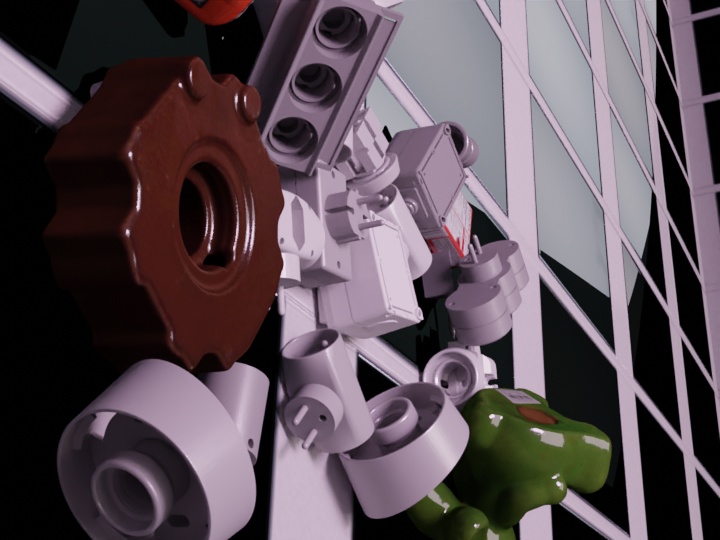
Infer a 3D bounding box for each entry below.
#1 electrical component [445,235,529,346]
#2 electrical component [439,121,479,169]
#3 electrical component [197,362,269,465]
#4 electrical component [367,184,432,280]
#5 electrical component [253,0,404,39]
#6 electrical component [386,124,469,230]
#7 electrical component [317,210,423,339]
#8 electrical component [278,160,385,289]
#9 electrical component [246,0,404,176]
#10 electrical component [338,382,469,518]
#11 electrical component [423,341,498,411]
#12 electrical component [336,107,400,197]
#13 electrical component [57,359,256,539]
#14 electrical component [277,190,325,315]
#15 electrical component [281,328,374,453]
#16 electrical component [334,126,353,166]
[{"bbox_3d":[0.114,0.004,0.991,0.073,0.052,0.138,69,27,-21],"label":"electrical component"},{"bbox_3d":[0.098,-0.125,1.103,0.065,0.044,0.044,9,72,-69],"label":"electrical component"},{"bbox_3d":[-0.080,0.099,0.624,0.043,0.043,0.081,50,37,-46],"label":"electrical component"},{"bbox_3d":[0.023,-0.018,0.894,0.077,0.043,0.079,60,31,-35],"label":"electrical component"},{"bbox_3d":[-0.029,-0.205,0.790,0.060,0.108,0.108,67,26,-10],"label":"electrical component"},{"bbox_3d":[0.047,-0.077,0.957,0.061,0.061,0.096,64,37,-30],"label":"electrical component"},{"bbox_3d":[0.000,0.000,0.824,0.062,0.061,0.096,22,52,-61],"label":"electrical component"},{"bbox_3d":[-0.018,-0.036,0.774,0.047,0.076,0.083,26,56,-62],"label":"electrical component"},{"bbox_3d":[-0.034,-0.134,0.721,0.079,0.121,0.063,15,31,-22],"label":"electrical component"},{"bbox_3d":[0.032,0.131,0.793,0.064,0.099,0.099,61,29,-21],"label":"electrical component"},{"bbox_3d":[0.091,0.101,0.973,0.057,0.058,0.078,28,56,-63],"label":"electrical component"},{"bbox_3d":[0.001,-0.094,0.878,0.055,0.048,0.066,57,32,-25],"label":"electrical component"},{"bbox_3d":[-0.098,0.097,0.529,0.064,0.099,0.099,-38,115,-56],"label":"electrical component"},{"bbox_3d":[-0.059,-0.010,0.714,0.077,0.043,0.079,23,60,-61],"label":"electrical component"},{"bbox_3d":[-0.028,0.092,0.739,0.077,0.043,0.079,70,26,-19],"label":"electrical component"},{"bbox_3d":[-0.036,-0.129,0.812,0.079,0.044,0.077,37,47,-56],"label":"electrical component"}]
